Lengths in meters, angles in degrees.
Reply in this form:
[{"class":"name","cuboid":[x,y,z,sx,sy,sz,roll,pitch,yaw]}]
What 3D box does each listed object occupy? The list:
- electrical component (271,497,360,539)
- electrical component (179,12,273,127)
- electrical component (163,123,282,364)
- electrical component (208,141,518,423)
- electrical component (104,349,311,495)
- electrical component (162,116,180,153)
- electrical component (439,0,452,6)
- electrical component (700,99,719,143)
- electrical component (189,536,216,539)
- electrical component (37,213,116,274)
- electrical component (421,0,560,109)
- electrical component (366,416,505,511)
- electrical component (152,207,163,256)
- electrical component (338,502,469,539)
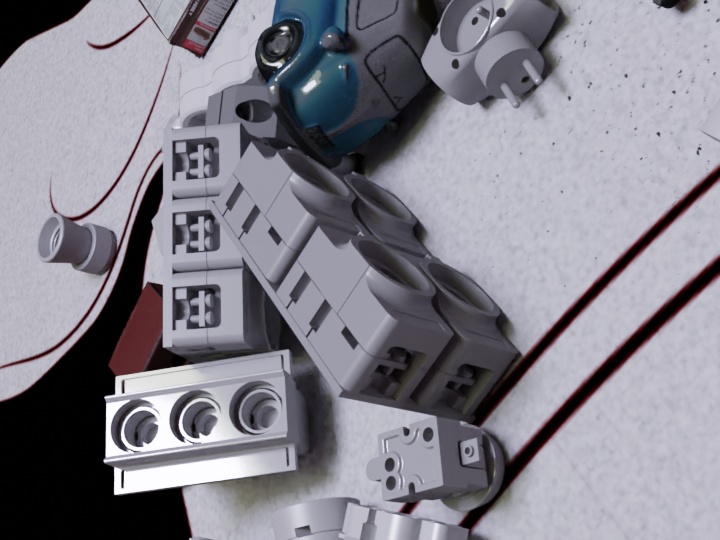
[{"class":"electrical component","cuboid":[-0.023,0.167,0.646,0.055,0.055,0.047,-30,60,38]},{"class":"electrical component","cuboid":[-0.088,-0.161,0.827,0.138,0.052,0.073,-26,59,40]},{"class":"electrical component","cuboid":[-0.092,-0.015,0.740,0.062,0.089,0.150,-4,76,7]},{"class":"electrical component","cuboid":[0.000,0.000,0.637,0.060,0.105,0.186,-56,44,18]},{"class":"electrical component","cuboid":[-0.098,0.103,0.706,0.121,0.063,0.078,-10,67,11]},{"class":"electrical component","cuboid":[-0.146,-0.094,0.882,0.035,0.035,0.061,9,86,49]},{"class":"electrical component","cuboid":[0.068,-0.196,0.650,0.079,0.077,0.044,-39,51,32]},{"class":"electrical component","cuboid":[0.207,-0.079,0.484,0.079,0.044,0.077,43,109,46]},{"class":"electrical component","cuboid":[-0.078,0.235,0.676,0.079,0.063,0.121,-5,73,47]},{"class":"electrical component","cuboid":[-0.252,-0.022,0.957,0.045,0.055,0.045,-18,64,43]},{"class":"electrical component","cuboid":[0.083,-0.128,0.636,0.077,0.044,0.079,-46,47,27]},{"class":"electrical component","cuboid":[0.046,0.106,0.589,0.066,0.055,0.048,-25,60,40]},{"class":"electrical component","cuboid":[-0.129,-0.040,0.840,0.063,0.042,0.081,-48,46,30]},{"class":"electrical component","cuboid":[0.020,0.164,0.597,0.078,0.058,0.057,0,74,48]}]
